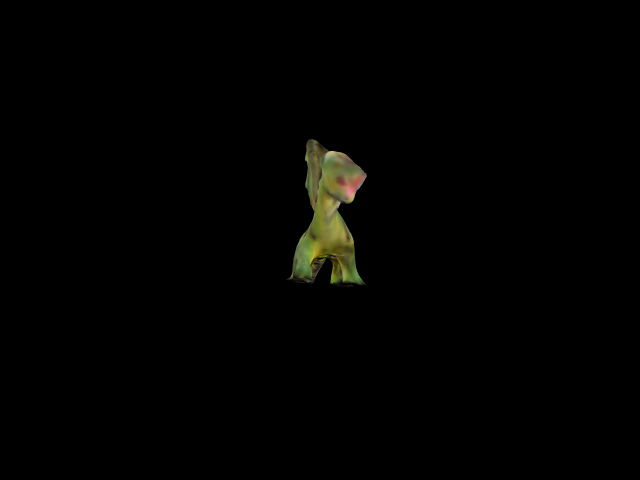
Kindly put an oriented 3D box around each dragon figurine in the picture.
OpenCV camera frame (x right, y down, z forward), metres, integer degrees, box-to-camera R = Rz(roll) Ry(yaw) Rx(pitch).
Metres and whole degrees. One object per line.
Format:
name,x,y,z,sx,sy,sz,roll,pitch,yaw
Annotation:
dragon figurine,0.003,-0.043,0.850,0.122,0.244,0.408,1,-5,-11
